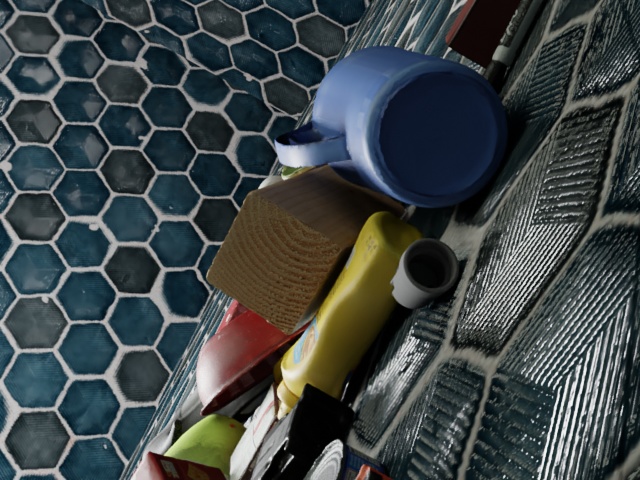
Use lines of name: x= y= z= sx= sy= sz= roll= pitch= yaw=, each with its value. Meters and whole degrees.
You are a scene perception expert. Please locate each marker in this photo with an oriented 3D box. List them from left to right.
marker: x=0.169 y=-0.179 z=0.917 sx=0.121 sy=0.020 sz=0.020 roll=-62 pitch=7 yaw=-5

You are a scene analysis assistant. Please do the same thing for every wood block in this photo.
wood block: x=-0.007 y=0.001 z=0.951 sx=0.091 sy=0.090 sz=0.205 roll=-61 pitch=-11 yaw=19

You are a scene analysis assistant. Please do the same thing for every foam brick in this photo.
foam brick: x=0.156 y=-0.201 z=0.970 sx=0.078 sy=0.051 sz=0.053 roll=-60 pitch=6 yaw=19

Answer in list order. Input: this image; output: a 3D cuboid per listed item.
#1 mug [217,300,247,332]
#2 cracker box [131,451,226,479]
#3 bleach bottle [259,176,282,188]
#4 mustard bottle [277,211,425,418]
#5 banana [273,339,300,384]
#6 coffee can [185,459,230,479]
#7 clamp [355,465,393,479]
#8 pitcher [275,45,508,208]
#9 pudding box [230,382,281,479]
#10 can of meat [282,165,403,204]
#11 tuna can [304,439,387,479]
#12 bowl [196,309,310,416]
mug: x=-0.085 y=0.126 z=1.308 sx=0.117 sy=0.081 sz=0.093 roll=-64 pitch=7 yaw=-20
cracker box: x=-0.112 y=0.278 z=0.710 sx=0.214 sy=0.072 sz=0.164 roll=-59 pitch=37 yaw=13
bleach bottle: x=-0.032 y=-0.017 z=1.199 sx=0.068 sy=0.102 sz=0.250 roll=-56 pitch=8 yaw=17
mustard bottle: x=0.018 y=0.073 z=0.861 sx=0.192 sy=0.058 sz=0.096 roll=-59 pitch=5 yaw=18
banana: x=-0.009 y=0.111 z=1.024 sx=0.069 sy=0.037 sz=0.198 roll=-38 pitch=-7 yaw=-36
coffee can: x=-0.134 y=0.284 z=0.959 sx=0.140 sy=0.102 sz=0.103 roll=-60 pitch=7 yaw=18
clamp: x=-0.010 y=0.222 z=0.568 sx=0.209 sy=0.036 sz=0.165 roll=-64 pitch=7 yaw=-31
pitcher: x=0.061 y=-0.091 z=0.878 sx=0.149 sy=0.145 sz=0.243 roll=-58 pitch=10 yaw=5
pudding box: x=-0.047 y=0.188 z=0.975 sx=0.090 sy=0.039 sz=0.113 roll=-62 pitch=5 yaw=4
can of meat: x=0.023 y=-0.059 z=1.082 sx=0.102 sy=0.084 sz=0.057 roll=-24 pitch=25 yaw=27
tuna can: x=0.007 y=0.170 z=0.662 sx=0.086 sy=0.033 sz=0.086 roll=-60 pitch=7 yaw=12
bowl: x=-0.070 y=0.110 z=1.089 sx=0.162 sy=0.055 sz=0.162 roll=-37 pitch=-10 yaw=-8
